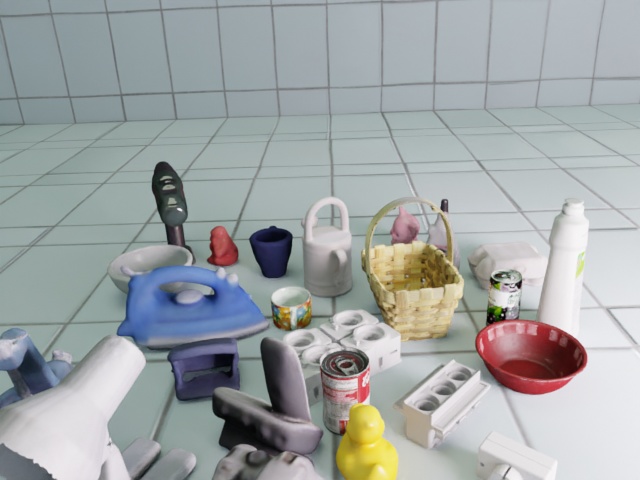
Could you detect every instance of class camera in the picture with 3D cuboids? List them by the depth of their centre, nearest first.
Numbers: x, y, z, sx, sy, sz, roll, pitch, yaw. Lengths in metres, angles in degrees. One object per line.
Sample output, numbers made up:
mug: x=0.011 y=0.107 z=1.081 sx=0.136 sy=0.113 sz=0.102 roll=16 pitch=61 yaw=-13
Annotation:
camera: x=-0.067 y=0.294 z=0.607 sx=0.142 sy=0.101 sz=0.137 roll=10 pitch=27 yaw=26

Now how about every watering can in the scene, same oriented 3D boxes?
watering can: x=0.008 y=0.005 z=1.143 sx=0.172 sy=0.194 sz=0.101 roll=20 pitch=32 yaw=41

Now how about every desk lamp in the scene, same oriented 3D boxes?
desk lamp: x=-0.249 y=0.227 z=0.635 sx=0.117 sy=0.214 sz=0.204 roll=8 pitch=26 yaw=22

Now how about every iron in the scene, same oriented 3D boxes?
iron: x=-0.223 y=0.102 z=1.007 sx=0.258 sy=0.141 sz=0.118 roll=-4 pitch=24 yaw=-3

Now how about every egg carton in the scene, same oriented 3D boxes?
egg carton: x=0.380 y=0.052 z=1.157 sx=0.150 sy=0.069 sz=0.107 roll=-4 pitch=24 yaw=-5

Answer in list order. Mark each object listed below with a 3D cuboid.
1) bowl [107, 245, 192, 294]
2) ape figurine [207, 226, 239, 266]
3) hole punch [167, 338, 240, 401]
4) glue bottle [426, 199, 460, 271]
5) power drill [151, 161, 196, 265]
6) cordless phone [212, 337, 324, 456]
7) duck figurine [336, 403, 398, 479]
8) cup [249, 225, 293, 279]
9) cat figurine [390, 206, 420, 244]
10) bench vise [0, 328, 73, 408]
bowl: x=-0.339 y=0.075 z=1.163 sx=0.167 sy=0.075 sz=0.167 roll=-2 pitch=24 yaw=1
ape figurine: x=-0.222 y=0.011 z=1.276 sx=0.076 sy=0.092 sz=0.078 roll=-2 pitch=24 yaw=2
hole punch: x=-0.180 y=0.182 z=0.885 sx=0.109 sy=0.091 sz=0.101 roll=-7 pitch=24 yaw=-11
glue bottle: x=0.248 y=-0.002 z=1.164 sx=0.078 sy=0.173 sz=0.037 roll=4 pitch=25 yaw=14
power drill: x=-0.332 y=-0.052 z=1.283 sx=0.076 sy=0.208 sz=0.229 roll=-10 pitch=25 yaw=-17
cordless phone: x=-0.073 y=0.191 z=0.736 sx=0.147 sy=0.185 sz=0.094 roll=12 pitch=28 yaw=29
duck figurine: x=0.058 y=0.250 z=0.714 sx=0.077 sy=0.086 sz=0.104 roll=-7 pitch=24 yaw=-10
cup: x=-0.101 y=0.027 z=1.226 sx=0.091 sy=0.095 sz=0.117 roll=-3 pitch=24 yaw=-1
cat figurine: x=0.192 y=-0.026 z=1.292 sx=0.067 sy=0.118 sz=0.128 roll=1 pitch=24 yaw=7
bench vise: x=-0.368 y=0.190 z=0.721 sx=0.122 sy=0.220 sz=0.206 roll=-14 pitch=26 yaw=-24
